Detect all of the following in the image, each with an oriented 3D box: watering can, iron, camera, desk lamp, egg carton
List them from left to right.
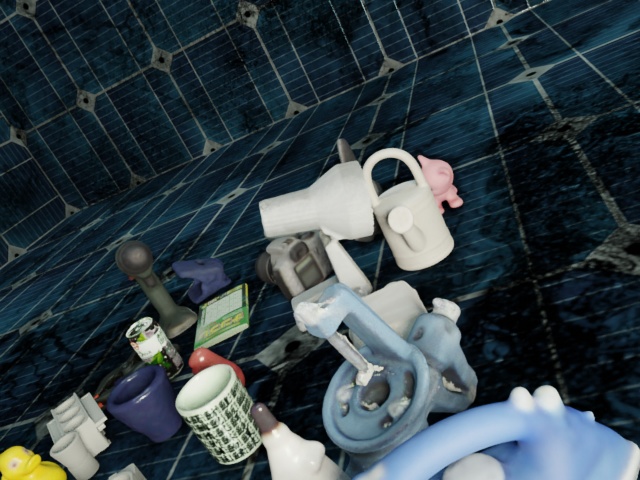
[{"bbox_3d":[-0.054,0.033,1.071,0.136,0.101,0.143,-1,33,49],"label":"camera"},{"bbox_3d":[0.008,0.003,0.907,0.203,0.214,0.117,-28,21,0],"label":"desk lamp"},{"bbox_3d":[0.091,0.116,0.748,0.107,0.069,0.150,-26,21,5],"label":"egg carton"},{"bbox_3d":[0.136,-0.054,0.912,0.101,0.194,0.172,-29,21,-4],"label":"watering can"},{"bbox_3d":[0.126,0.185,0.445,0.258,0.142,0.118,-30,21,-6],"label":"iron"}]

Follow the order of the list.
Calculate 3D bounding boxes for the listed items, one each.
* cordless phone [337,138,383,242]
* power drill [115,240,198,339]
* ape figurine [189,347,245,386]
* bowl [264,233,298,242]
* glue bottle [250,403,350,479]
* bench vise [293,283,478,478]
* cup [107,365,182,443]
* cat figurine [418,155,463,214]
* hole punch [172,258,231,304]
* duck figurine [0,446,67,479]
[{"bbox_3d":[0.071,-0.100,1.110,0.094,0.185,0.147,-26,21,4],"label":"cordless phone"},{"bbox_3d":[-0.331,0.088,1.131,0.076,0.209,0.228,-36,23,-21],"label":"power drill"},{"bbox_3d":[-0.158,0.195,0.835,0.076,0.092,0.077,-27,21,2],"label":"ape figurine"},{"bbox_3d":[-0.029,-0.024,1.211,0.167,0.075,0.167,-24,21,10],"label":"bowl"},{"bbox_3d":[-0.015,0.210,0.512,0.078,0.173,0.037,-19,23,21],"label":"glue bottle"},{"bbox_3d":[0.060,0.115,0.578,0.121,0.220,0.208,-13,26,34],"label":"bench vise"},{"bbox_3d":[-0.251,0.243,0.833,0.117,0.095,0.092,-2,32,48],"label":"cup"},{"bbox_3d":[0.214,-0.113,1.062,0.067,0.118,0.127,-24,21,9],"label":"cat figurine"},{"bbox_3d":[-0.259,0.071,1.248,0.101,0.091,0.108,-34,22,-15],"label":"hole punch"},{"bbox_3d":[-0.438,0.342,0.842,0.104,0.086,0.077,-17,23,25],"label":"duck figurine"}]
